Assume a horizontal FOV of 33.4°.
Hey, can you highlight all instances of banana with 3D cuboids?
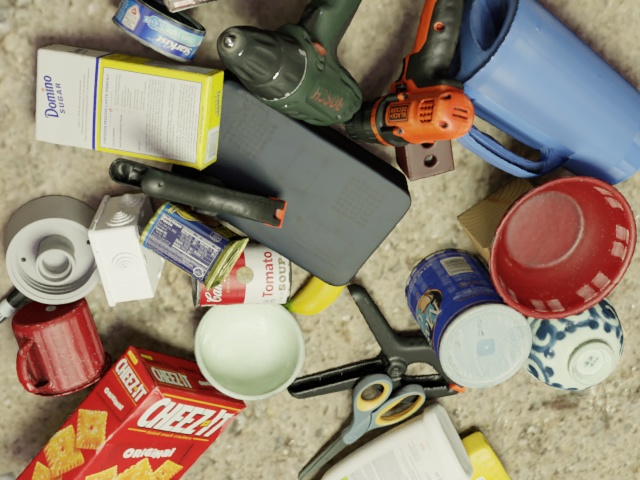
[{"bbox_3d":[0.008,0.009,1.176,0.069,0.037,0.198,12,111,-17],"label":"banana"}]

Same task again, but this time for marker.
[{"bbox_3d":[-0.353,0.088,1.146,0.121,0.020,0.020,-42,116,9],"label":"marker"}]

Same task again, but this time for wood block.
[{"bbox_3d":[0.255,0.042,1.216,0.090,0.091,0.206,-34,117,4],"label":"wood block"}]

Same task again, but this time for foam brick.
[{"bbox_3d":[0.108,-0.112,1.133,0.053,0.051,0.078,-15,117,-6],"label":"foam brick"}]

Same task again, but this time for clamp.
[{"bbox_3d":[0.084,0.135,1.250,0.209,0.036,0.165,13,119,-19],"label":"clamp"},{"bbox_3d":[-0.116,-0.045,1.015,0.171,0.120,0.039,17,97,-36],"label":"clamp"}]

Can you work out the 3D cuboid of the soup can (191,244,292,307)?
[{"bbox_3d":[-0.086,0.037,1.152,0.102,0.068,0.068,-1,115,-13],"label":"soup can"}]

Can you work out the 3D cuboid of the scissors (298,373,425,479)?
[{"bbox_3d":[0.031,0.220,1.271,0.202,0.016,0.096,-32,129,15],"label":"scissors"}]

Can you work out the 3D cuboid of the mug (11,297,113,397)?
[{"bbox_3d":[-0.281,0.113,1.123,0.093,0.117,0.081,-2,115,27],"label":"mug"}]

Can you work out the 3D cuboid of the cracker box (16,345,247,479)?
[{"bbox_3d":[-0.206,0.226,1.174,0.214,0.072,0.164,-48,147,12],"label":"cracker box"}]

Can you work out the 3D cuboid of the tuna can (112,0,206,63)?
[{"bbox_3d":[-0.152,-0.204,1.014,0.086,0.086,0.034,24,105,-22],"label":"tuna can"}]

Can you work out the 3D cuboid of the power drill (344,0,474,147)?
[{"bbox_3d":[0.091,-0.184,1.045,0.057,0.185,0.187,7,89,-32],"label":"power drill"}]

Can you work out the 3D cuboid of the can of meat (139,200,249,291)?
[{"bbox_3d":[-0.125,0.002,1.064,0.084,0.102,0.057,32,95,2],"label":"can of meat"}]

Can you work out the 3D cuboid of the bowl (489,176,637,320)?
[{"bbox_3d":[0.243,0.000,1.111,0.162,0.055,0.162,-5,115,-11],"label":"bowl"}]

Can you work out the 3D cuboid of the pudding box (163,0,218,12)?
[{"bbox_3d":[-0.106,-0.245,0.990,0.090,0.113,0.039,-15,112,-6],"label":"pudding box"}]

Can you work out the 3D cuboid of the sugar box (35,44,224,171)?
[{"bbox_3d":[-0.184,-0.129,1.025,0.176,0.048,0.093,12,109,14],"label":"sugar box"}]

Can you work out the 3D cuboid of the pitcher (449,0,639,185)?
[{"bbox_3d":[0.232,-0.145,1.100,0.242,0.145,0.149,30,113,-26],"label":"pitcher"}]

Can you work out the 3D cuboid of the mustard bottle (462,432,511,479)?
[{"bbox_3d":[0.142,0.323,1.342,0.191,0.058,0.096,-31,126,3],"label":"mustard bottle"}]

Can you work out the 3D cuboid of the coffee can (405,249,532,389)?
[{"bbox_3d":[0.162,0.085,1.188,0.102,0.140,0.103,-5,116,-10],"label":"coffee can"}]

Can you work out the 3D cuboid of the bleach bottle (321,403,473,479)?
[{"bbox_3d":[0.053,0.295,1.293,0.251,0.068,0.102,-28,82,16],"label":"bleach bottle"}]
